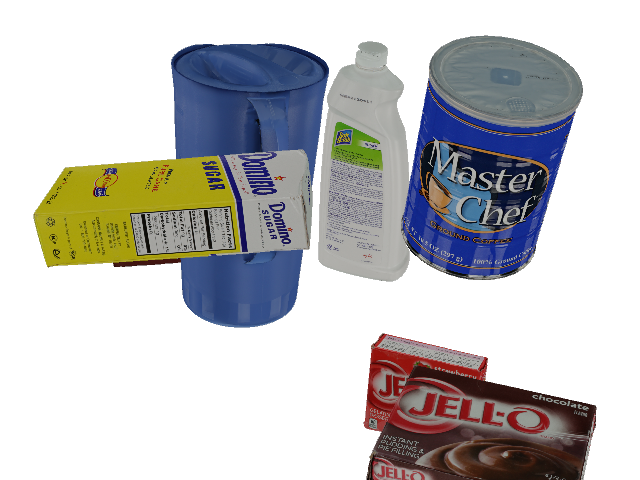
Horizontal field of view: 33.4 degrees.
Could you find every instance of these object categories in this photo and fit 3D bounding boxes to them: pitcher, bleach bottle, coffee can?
[{"bbox_3d":[-0.065,-0.043,0.942,0.145,0.243,0.149,18,30,23],"label":"pitcher"},{"bbox_3d":[0.052,-0.082,1.111,0.103,0.251,0.068,12,33,13],"label":"bleach bottle"},{"bbox_3d":[0.117,-0.057,0.752,0.102,0.140,0.103,4,41,-3],"label":"coffee can"}]

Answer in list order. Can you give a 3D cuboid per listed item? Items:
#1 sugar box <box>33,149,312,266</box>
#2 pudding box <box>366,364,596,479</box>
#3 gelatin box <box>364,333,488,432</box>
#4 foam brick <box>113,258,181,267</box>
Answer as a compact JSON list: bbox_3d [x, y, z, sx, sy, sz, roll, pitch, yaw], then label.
[{"bbox_3d":[-0.095,-0.024,0.724,0.176,0.048,0.093,-7,24,3],"label":"sugar box"},{"bbox_3d":[0.093,0.119,0.603,0.114,0.039,0.090,13,31,15],"label":"pudding box"},{"bbox_3d":[0.081,0.119,0.830,0.089,0.073,0.030,12,22,18],"label":"gelatin box"},{"bbox_3d":[-0.183,-0.008,1.127,0.078,0.051,0.053,-4,23,-17],"label":"foam brick"}]
